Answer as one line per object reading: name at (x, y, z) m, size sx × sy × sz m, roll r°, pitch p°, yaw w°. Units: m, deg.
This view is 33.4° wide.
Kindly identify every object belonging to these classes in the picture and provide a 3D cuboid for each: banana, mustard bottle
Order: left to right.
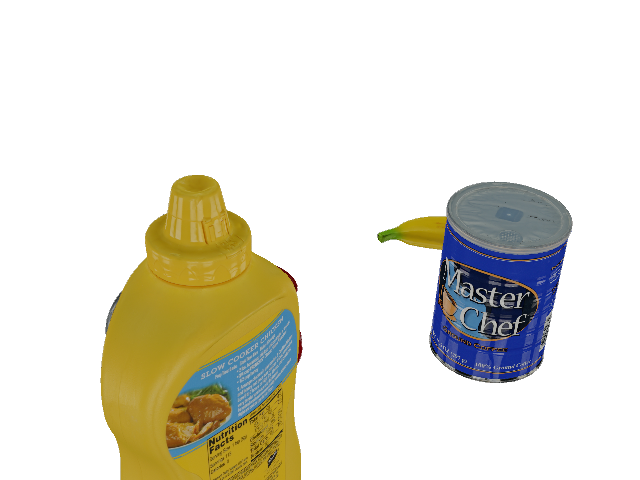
mustard bottle at (-0.048, 0.060, 0.448) m, size 0.058 × 0.192 × 0.096 m, roll 25°, pitch 39°, yaw 32°
banana at (0.164, 0.005, 1.153) m, size 0.198 × 0.037 × 0.069 m, roll 10°, pitch 38°, yaw 29°

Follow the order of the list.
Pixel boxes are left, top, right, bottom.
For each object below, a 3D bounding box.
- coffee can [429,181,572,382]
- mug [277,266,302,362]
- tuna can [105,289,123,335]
coffee can at (0.151, 0.035, 0.911) m, size 0.103 × 0.140 × 0.103 m, roll 2°, pitch 33°, yaw -2°
mug at (-0.061, 0.076, 0.929) m, size 0.117 × 0.081 × 0.093 m, roll 25°, pitch 31°, yaw 34°
tuna can at (-0.097, 0.060, 0.710) m, size 0.086 × 0.086 × 0.034 m, roll 0°, pitch -34°, yaw 11°
